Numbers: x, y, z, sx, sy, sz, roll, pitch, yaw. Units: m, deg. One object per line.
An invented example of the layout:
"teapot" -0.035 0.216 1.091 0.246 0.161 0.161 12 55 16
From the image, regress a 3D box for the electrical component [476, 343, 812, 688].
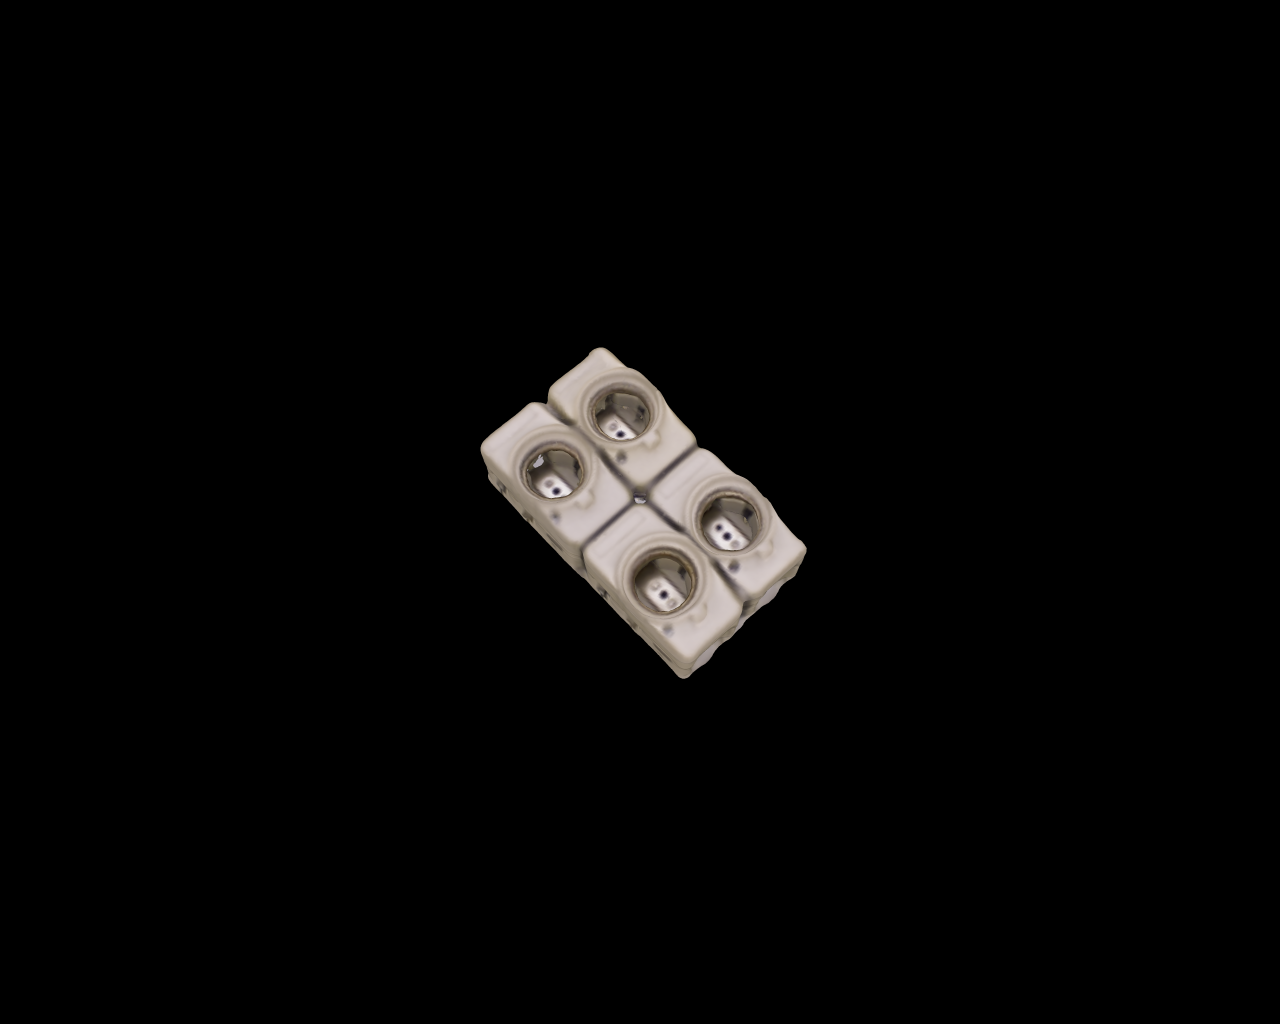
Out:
"electrical component" 0.001 -0.003 0.650 0.105 0.186 0.060 -41 -15 -14
